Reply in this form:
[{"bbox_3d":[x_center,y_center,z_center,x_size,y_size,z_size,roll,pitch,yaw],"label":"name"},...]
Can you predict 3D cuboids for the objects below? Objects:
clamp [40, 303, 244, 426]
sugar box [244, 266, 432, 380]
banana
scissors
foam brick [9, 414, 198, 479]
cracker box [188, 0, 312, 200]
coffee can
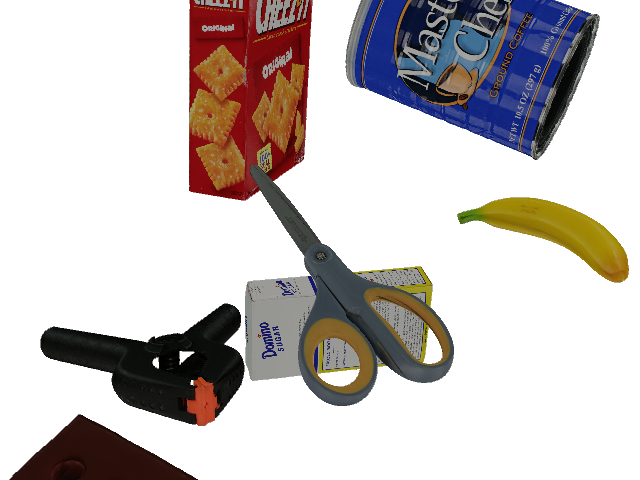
[{"bbox_3d":[-0.105,0.088,0.801,0.164,0.036,0.210,-10,14,-27],"label":"clamp"},{"bbox_3d":[0.016,0.079,1.030,0.176,0.093,0.048,-3,28,-10],"label":"sugar box"},{"bbox_3d":[0.226,-0.006,1.024,0.069,0.037,0.198,-39,37,-24],"label":"banana"},{"bbox_3d":[-0.009,0.027,0.641,0.096,0.016,0.202,-35,56,-27],"label":"scissors"},{"bbox_3d":[-0.084,0.120,0.440,0.078,0.051,0.052,22,45,26],"label":"foam brick"},{"bbox_3d":[-0.066,-0.165,1.064,0.072,0.214,0.164,11,21,18],"label":"cracker box"},{"bbox_3d":[0.102,-0.128,0.722,0.140,0.103,0.102,25,7,15],"label":"coffee can"}]
